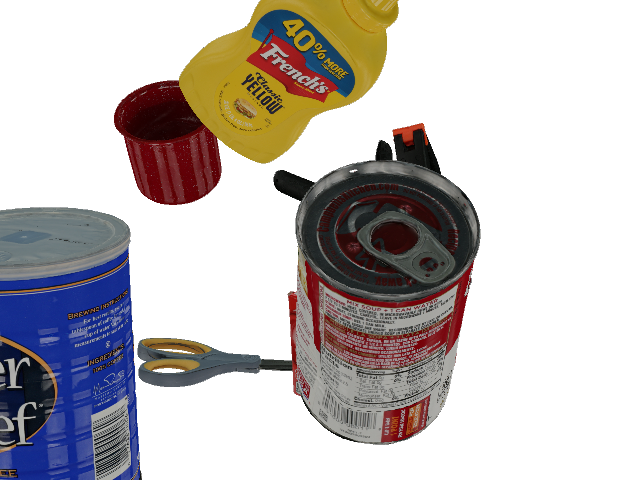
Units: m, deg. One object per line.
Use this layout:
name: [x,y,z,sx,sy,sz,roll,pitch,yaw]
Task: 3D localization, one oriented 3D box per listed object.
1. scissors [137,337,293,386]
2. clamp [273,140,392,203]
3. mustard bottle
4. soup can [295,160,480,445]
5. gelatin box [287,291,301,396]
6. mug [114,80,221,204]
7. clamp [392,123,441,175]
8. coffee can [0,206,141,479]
scissors: [-0.077,0.118,0.973,0.202,0.016,0.096,8,17,12]
clamp: [0.053,-0.029,1.219,0.164,0.210,0.036,-14,-38,-25]
mustard bottle: [-0.011,-0.131,0.744,0.192,0.096,0.058,-31,21,43]
soup can: [0.024,0.028,0.426,0.068,0.068,0.102,0,-42,-1]
gelatin box: [0.019,0.073,0.686,0.089,0.073,0.030,15,24,43]
mug: [-0.131,-0.095,0.986,0.093,0.081,0.117,13,47,18]
clamp: [0.095,-0.010,0.906,0.039,0.171,0.120,-17,20,12]
coffee can: [-0.145,0.063,0.542,0.103,0.140,0.103,0,17,0]
